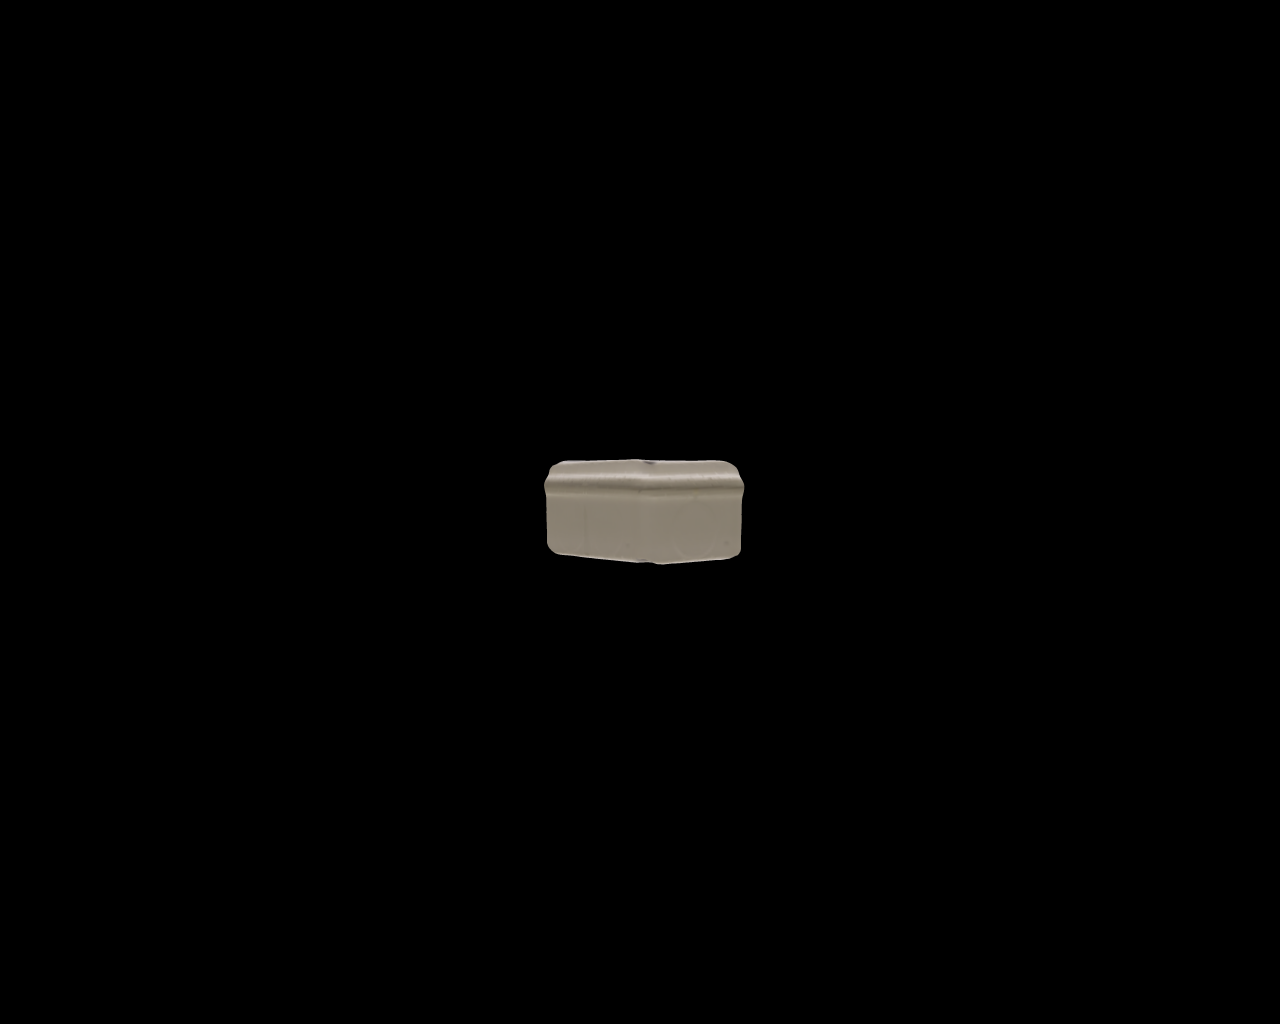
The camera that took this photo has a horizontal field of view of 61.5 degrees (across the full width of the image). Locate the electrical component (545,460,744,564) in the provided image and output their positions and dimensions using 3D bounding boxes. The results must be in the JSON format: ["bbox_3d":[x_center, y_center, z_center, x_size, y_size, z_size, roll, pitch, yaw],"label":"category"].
[{"bbox_3d":[0.001,-0.003,0.650,0.078,0.057,0.113,-2,3,-36],"label":"electrical component"}]
